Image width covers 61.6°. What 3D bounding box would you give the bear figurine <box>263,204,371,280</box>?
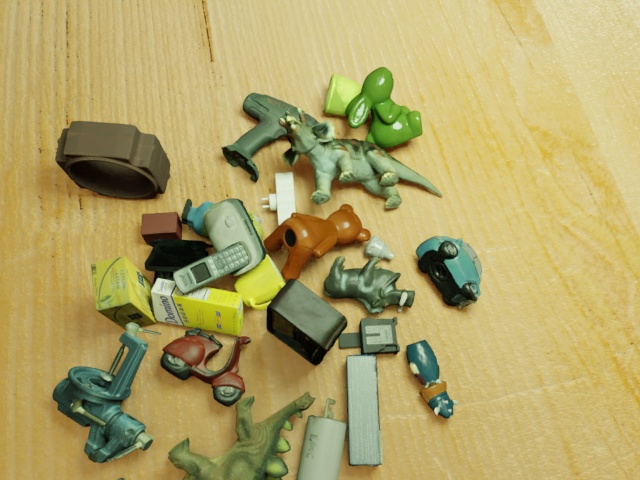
[{"bbox_3d":[0.000,-0.006,1.139,0.196,0.132,0.120,-10,57,-44],"label":"bear figurine"}]

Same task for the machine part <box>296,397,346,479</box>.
[{"bbox_3d":[-0.002,0.412,0.979,0.079,0.079,0.243,11,69,3],"label":"machine part"}]

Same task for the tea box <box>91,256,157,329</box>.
[{"bbox_3d":[-0.380,0.108,1.050,0.068,0.169,0.098,-14,70,-5],"label":"tea box"}]

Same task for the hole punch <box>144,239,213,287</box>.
[{"bbox_3d":[-0.296,0.059,1.126,0.142,0.092,0.116,0,34,3],"label":"hole punch"}]

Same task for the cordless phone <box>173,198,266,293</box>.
[{"bbox_3d":[-0.213,0.014,1.055,0.184,0.089,0.146,-25,89,-15],"label":"cordless phone"}]

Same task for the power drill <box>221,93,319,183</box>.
[{"bbox_3d":[-0.110,-0.234,1.246,0.232,0.086,0.207,35,76,12],"label":"power drill"}]

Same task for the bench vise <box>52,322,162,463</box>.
[{"bbox_3d":[-0.380,0.275,0.997,0.224,0.128,0.240,24,87,29],"label":"bench vise"}]

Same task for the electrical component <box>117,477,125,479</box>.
[{"bbox_3d":[-0.372,0.468,0.980,0.063,0.021,0.094,-42,73,-17],"label":"electrical component"}]

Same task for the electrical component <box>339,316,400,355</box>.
[{"bbox_3d":[0.099,0.196,1.088,0.119,0.047,0.075,1,67,-2],"label":"electrical component"}]

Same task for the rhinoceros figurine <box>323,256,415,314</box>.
[{"bbox_3d":[0.103,0.096,1.115,0.190,0.073,0.112,9,66,3],"label":"rhinoceros figurine"}]

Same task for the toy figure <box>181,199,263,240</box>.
[{"bbox_3d":[-0.210,-0.029,1.159,0.180,0.082,0.089,14,87,-3],"label":"toy figure"}]

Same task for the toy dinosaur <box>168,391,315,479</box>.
[{"bbox_3d":[-0.190,0.438,0.954,0.471,0.105,0.198,-36,76,-10],"label":"toy dinosaur"}]

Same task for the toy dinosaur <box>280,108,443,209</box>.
[{"bbox_3d":[0.078,-0.173,1.190,0.405,0.131,0.192,7,51,-32],"label":"toy dinosaur"}]

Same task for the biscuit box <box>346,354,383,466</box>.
[{"bbox_3d":[0.082,0.322,1.028,0.063,0.059,0.202,0,68,1],"label":"biscuit box"}]

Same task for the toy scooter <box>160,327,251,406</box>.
[{"bbox_3d":[-0.211,0.228,1.055,0.184,0.075,0.135,27,65,10],"label":"toy scooter"}]

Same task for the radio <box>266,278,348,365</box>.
[{"bbox_3d":[-0.029,0.160,1.005,0.131,0.229,0.073,36,72,8],"label":"radio"}]

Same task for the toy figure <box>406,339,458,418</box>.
[{"bbox_3d":[0.217,0.273,1.053,0.064,0.057,0.154,-19,73,-3],"label":"toy figure"}]

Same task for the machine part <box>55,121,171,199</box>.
[{"bbox_3d":[-0.435,-0.162,1.143,0.202,0.201,0.087,6,70,1],"label":"machine part"}]

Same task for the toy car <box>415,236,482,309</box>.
[{"bbox_3d":[0.286,0.055,1.122,0.103,0.109,0.161,-28,79,-30],"label":"toy car"}]

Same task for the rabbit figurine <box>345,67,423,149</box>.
[{"bbox_3d":[0.136,-0.304,1.232,0.159,0.170,0.121,-19,26,6],"label":"rabbit figurine"}]
